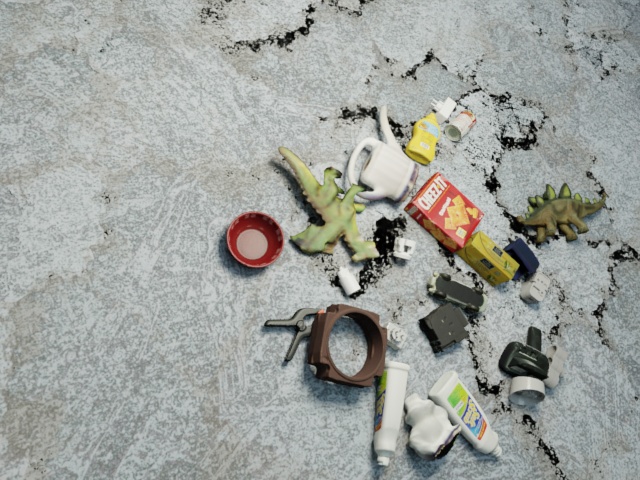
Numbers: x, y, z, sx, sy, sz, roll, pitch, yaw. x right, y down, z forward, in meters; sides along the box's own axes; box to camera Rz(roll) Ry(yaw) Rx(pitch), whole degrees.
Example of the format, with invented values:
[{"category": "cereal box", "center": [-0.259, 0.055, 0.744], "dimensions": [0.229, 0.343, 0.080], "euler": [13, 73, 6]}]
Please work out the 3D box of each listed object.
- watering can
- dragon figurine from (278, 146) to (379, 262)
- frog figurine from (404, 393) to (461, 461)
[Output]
[{"category": "watering can", "center": [0.218, -0.258, 1.633], "dimensions": [0.224, 0.354, 0.102], "euler": [30, -26, -8]}, {"category": "dragon figurine", "center": [0.005, -0.075, 1.497], "dimensions": [0.409, 0.246, 0.121], "euler": [30, -18, -5]}, {"category": "frog figurine", "center": [0.285, 0.504, 1.391], "dimensions": [0.161, 0.138, 0.120], "euler": [35, -14, 37]}]
